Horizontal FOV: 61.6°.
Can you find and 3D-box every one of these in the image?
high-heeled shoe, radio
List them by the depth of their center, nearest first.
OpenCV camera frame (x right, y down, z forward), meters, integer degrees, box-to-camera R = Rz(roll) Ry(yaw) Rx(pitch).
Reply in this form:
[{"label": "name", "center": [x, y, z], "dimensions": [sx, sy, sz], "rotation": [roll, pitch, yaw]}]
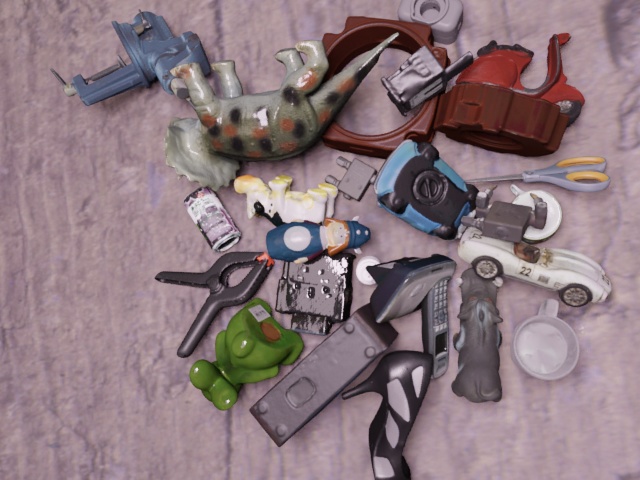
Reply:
[{"label": "high-heeled shoe", "center": [0.132, 0.273, 0.768], "dimensions": [0.145, 0.086, 0.248], "rotation": [-24, 104, 11]}, {"label": "radio", "center": [0.007, 0.196, 0.795], "dimensions": [0.229, 0.131, 0.073], "rotation": [-45, 78, 7]}]

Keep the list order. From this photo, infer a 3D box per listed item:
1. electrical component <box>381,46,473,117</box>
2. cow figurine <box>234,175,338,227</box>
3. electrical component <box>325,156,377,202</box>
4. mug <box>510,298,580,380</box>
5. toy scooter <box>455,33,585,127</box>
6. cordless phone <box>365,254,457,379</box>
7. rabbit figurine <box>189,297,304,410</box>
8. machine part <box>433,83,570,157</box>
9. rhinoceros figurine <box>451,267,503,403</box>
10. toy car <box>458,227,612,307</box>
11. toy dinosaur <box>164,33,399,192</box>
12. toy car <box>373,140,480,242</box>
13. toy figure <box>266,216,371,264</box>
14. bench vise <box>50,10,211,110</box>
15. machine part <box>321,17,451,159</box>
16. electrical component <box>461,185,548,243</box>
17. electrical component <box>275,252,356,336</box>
[{"label": "electrical component", "center": [0.147, -0.228, 0.738], "dimensions": [0.119, 0.075, 0.048], "rotation": [-37, 78, 13]}, {"label": "cow figurine", "center": [-0.060, -0.053, 0.868], "dimensions": [0.168, 0.068, 0.098], "rotation": [12, 111, 16]}, {"label": "electrical component", "center": [0.058, -0.094, 0.864], "dimensions": [0.094, 0.021, 0.063], "rotation": [30, 93, 14]}, {"label": "mug", "center": [0.300, 0.137, 0.738], "dimensions": [0.081, 0.107, 0.109], "rotation": [8, 77, 12]}, {"label": "toy scooter", "center": [0.300, -0.246, 0.789], "dimensions": [0.184, 0.075, 0.135], "rotation": [16, 89, 12]}, {"label": "cordless phone", "center": [0.137, 0.116, 0.769], "dimensions": [0.089, 0.146, 0.184], "rotation": [-3, 94, 41]}, {"label": "rabbit figurine", "center": [-0.127, 0.200, 0.834], "dimensions": [0.121, 0.159, 0.170], "rotation": [40, 111, 4]}, {"label": "machine part", "center": [0.245, -0.160, 0.744], "dimensions": [0.180, 0.179, 0.056], "rotation": [16, 93, 15]}, {"label": "rhinoceros figurine", "center": [0.220, 0.132, 0.755], "dimensions": [0.073, 0.112, 0.190], "rotation": [0, 65, 19]}, {"label": "toy car", "center": [0.289, 0.032, 0.730], "dimensions": [0.202, 0.073, 0.056], "rotation": [17, 123, 15]}, {"label": "toy dinosaur", "center": [-0.079, -0.180, 0.795], "dimensions": [0.405, 0.131, 0.192], "rotation": [-4, 109, 17]}, {"label": "toy car", "center": [0.151, -0.072, 0.795], "dimensions": [0.161, 0.103, 0.109], "rotation": [32, 92, -14]}, {"label": "toy figure", "center": [-0.001, -0.001, 0.804], "dimensions": [0.155, 0.058, 0.064], "rotation": [-8, 108, 8]}, {"label": "bench vise", "center": [-0.317, -0.288, 0.916], "dimensions": [0.241, 0.128, 0.224], "rotation": [-27, 71, -7]}, {"label": "machine part", "center": [0.089, -0.234, 0.836], "dimensions": [0.201, 0.087, 0.201], "rotation": [14, 87, 15]}, {"label": "electrical component", "center": [0.255, -0.037, 0.733], "dimensions": [0.102, 0.078, 0.045], "rotation": [18, 128, 32]}, {"label": "electrical component", "center": [-0.007, 0.081, 0.848], "dimensions": [0.115, 0.058, 0.134], "rotation": [5, 86, 17]}]
